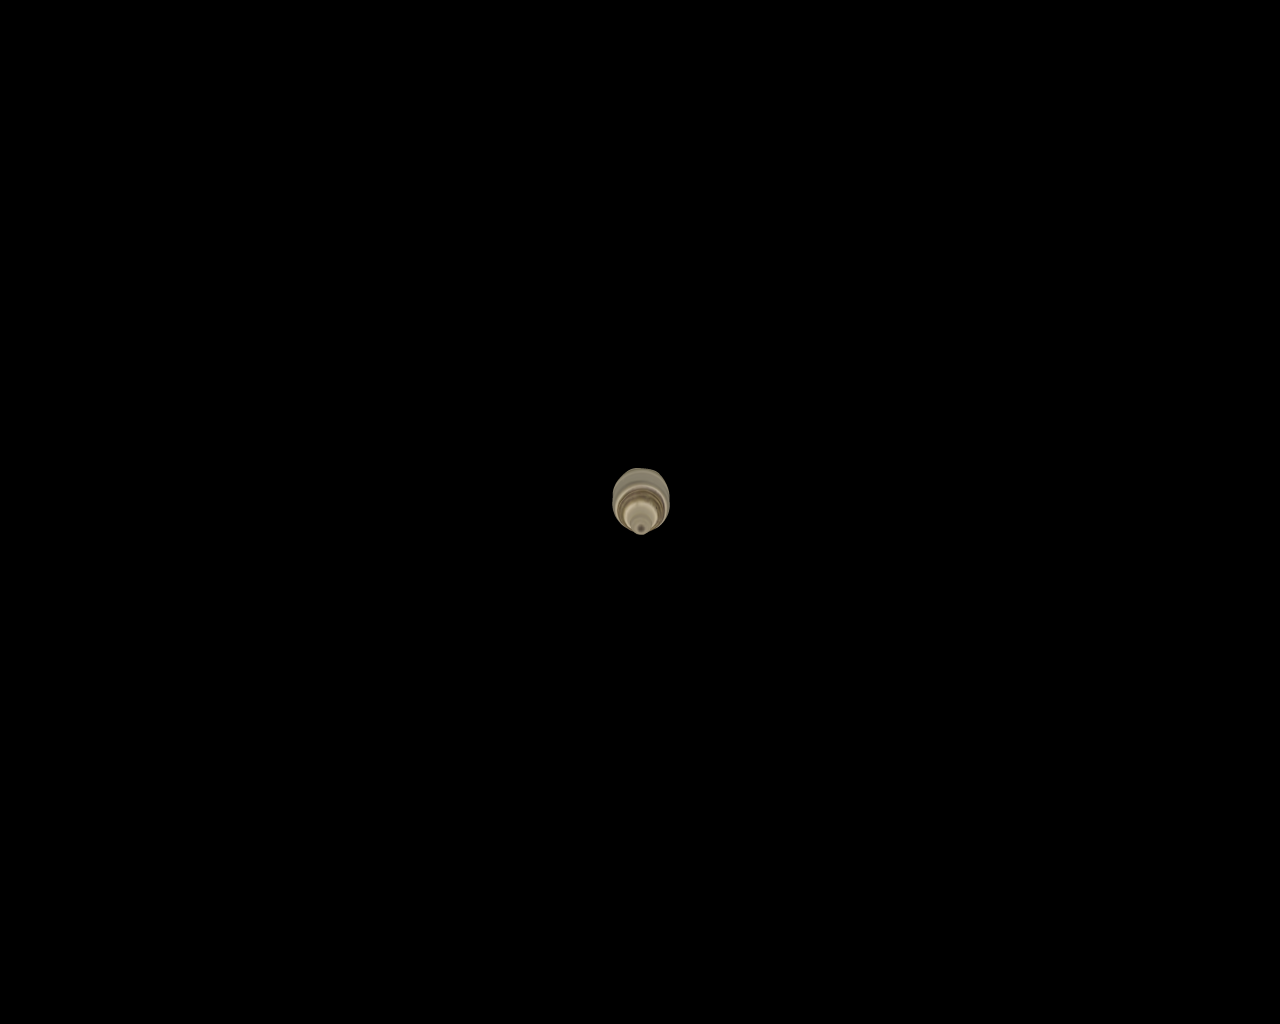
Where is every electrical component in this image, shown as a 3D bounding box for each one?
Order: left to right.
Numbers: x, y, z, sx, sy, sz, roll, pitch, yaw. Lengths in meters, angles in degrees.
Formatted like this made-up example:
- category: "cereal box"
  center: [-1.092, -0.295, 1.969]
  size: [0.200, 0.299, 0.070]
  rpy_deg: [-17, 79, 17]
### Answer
- category: "electrical component"
  center: [0.001, -0.003, 0.650]
  size: [0.035, 0.035, 0.061]
  rpy_deg: [0, 24, 0]
